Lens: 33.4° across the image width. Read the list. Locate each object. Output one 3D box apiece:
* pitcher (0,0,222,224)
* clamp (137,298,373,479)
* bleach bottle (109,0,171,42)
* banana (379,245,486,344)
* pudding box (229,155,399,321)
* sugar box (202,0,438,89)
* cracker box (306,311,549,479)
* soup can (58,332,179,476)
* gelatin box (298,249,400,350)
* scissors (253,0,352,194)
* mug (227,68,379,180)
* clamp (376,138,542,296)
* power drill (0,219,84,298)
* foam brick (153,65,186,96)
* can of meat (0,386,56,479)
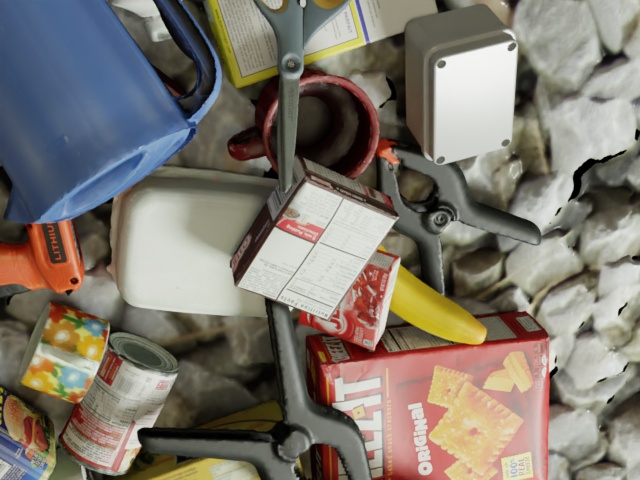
[{"bbox_3d":[-0.193,-0.145,0.749,0.149,0.145,0.243,-32,90,-41],"label":"pitcher"},{"bbox_3d":[-0.037,0.169,0.892,0.164,0.036,0.210,-40,108,-1],"label":"clamp"},{"bbox_3d":[-0.159,-0.267,0.784,0.102,0.068,0.251,-19,113,-5],"label":"bleach bottle"},{"bbox_3d":[0.060,0.025,0.921,0.197,0.070,0.037,48,56,-12],"label":"banana"},{"bbox_3d":[-0.006,0.001,0.837,0.090,0.039,0.114,22,117,-25],"label":"pudding box"},{"bbox_3d":[-0.001,-0.194,0.851,0.176,0.048,0.093,-20,110,-9],"label":"sugar box"},{"bbox_3d":[0.100,0.162,0.972,0.213,0.072,0.164,-6,108,-10],"label":"cracker box"},{"bbox_3d":[-0.170,0.138,0.906,0.068,0.068,0.102,24,100,-19],"label":"soup can"},{"bbox_3d":[0.023,0.044,0.909,0.073,0.030,0.089,20,126,14],"label":"gelatin box"},{"bbox_3d":[-0.005,-0.141,0.802,0.096,0.016,0.202,-12,87,-8],"label":"scissors"},{"bbox_3d":[-0.018,-0.089,0.860,0.117,0.081,0.093,-21,111,-6],"label":"mug"},{"bbox_3d":[0.114,-0.025,0.932,0.120,0.039,0.171,-32,114,1],"label":"clamp"},{"bbox_3d":[-0.291,-0.007,0.841,0.187,0.057,0.184,-13,113,-5],"label":"power drill"},{"bbox_3d":[-0.147,-0.099,0.845,0.053,0.051,0.078,37,96,-21],"label":"foam brick"},{"bbox_3d":[-0.267,0.162,0.875,0.084,0.102,0.057,40,95,-23],"label":"can of meat"}]
